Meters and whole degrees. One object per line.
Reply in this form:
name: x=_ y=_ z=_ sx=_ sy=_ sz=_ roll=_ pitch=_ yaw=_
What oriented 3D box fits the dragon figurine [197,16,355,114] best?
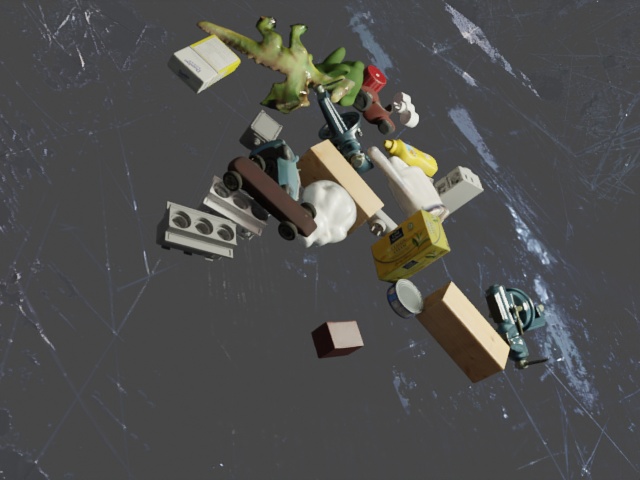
dragon figurine: x=-0.110 y=-0.437 z=1.326 sx=0.410 sy=0.120 sz=0.247 roll=2 pitch=63 yaw=-17

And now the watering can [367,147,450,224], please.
watering can: x=0.236 y=-0.135 z=1.377 sx=0.347 sy=0.103 sz=0.227 roll=8 pitch=50 yaw=-61

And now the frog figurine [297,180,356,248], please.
frog figurine: x=0.003 y=-0.055 z=1.093 sx=0.161 sy=0.122 sz=0.137 roll=-32 pitch=102 yaw=-64
